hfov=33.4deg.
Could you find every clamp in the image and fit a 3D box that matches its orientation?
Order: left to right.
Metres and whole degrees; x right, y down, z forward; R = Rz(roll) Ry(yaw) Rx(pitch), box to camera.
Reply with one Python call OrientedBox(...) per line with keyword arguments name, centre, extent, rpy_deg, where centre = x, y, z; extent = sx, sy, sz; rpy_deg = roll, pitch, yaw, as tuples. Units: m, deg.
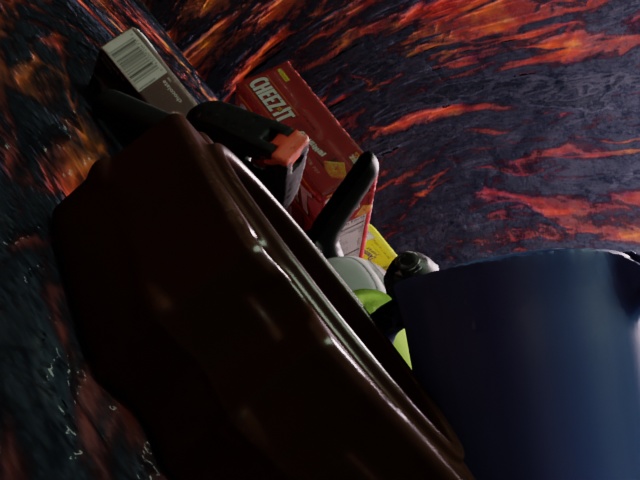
OrientedBox(name="clamp", centre=(-0.068, -0.048, 0.771), extent=(0.210, 0.036, 0.164), rpy_deg=(4, -42, 53))
OrientedBox(name="clamp", centre=(-0.006, 0.001, 0.884), extent=(0.039, 0.120, 0.171), rpy_deg=(-107, -170, -62))

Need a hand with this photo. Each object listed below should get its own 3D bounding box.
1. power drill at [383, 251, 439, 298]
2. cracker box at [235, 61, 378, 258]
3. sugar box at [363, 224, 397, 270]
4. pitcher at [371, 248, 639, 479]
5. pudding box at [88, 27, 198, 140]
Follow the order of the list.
OrientedBox(name="power drill", centre=(0.116, 0.111, 0.732), extent=(0.188, 0.057, 0.184), rpy_deg=(44, -19, 45))
OrientedBox(name="cracker box", centre=(-0.023, -0.048, 1.096), extent=(0.164, 0.072, 0.214), rpy_deg=(52, -24, 27))
OrientedBox(name="sugar box", centre=(0.059, 0.077, 1.203), extent=(0.093, 0.048, 0.176), rpy_deg=(-126, -154, -52))
OrientedBox(name="pitcher", centre=(0.113, 0.129, 0.580), extent=(0.149, 0.145, 0.243), rpy_deg=(141, -58, -76))
OrientedBox(name="pudding box", centre=(-0.137, -0.108, 0.873), extent=(0.113, 0.039, 0.090), rpy_deg=(53, -22, -2))
